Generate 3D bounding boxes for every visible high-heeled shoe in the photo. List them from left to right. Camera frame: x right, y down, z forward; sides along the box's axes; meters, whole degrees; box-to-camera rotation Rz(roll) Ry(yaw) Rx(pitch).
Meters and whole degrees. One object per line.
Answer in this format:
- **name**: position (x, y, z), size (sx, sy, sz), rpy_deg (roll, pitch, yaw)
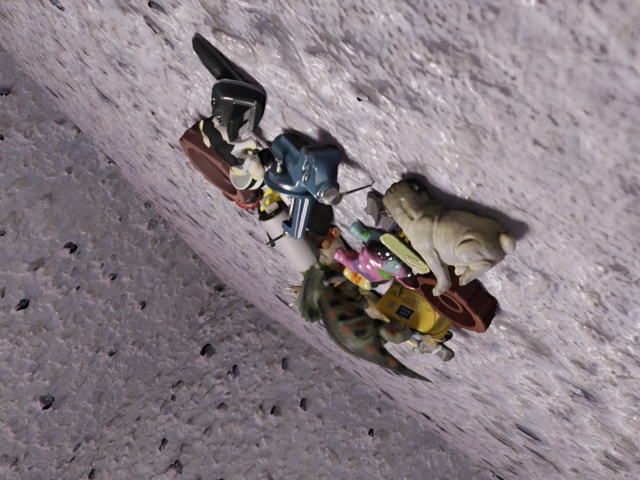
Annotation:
- **high-heeled shoe**: position (-0.061, -0.105, 1.235), size (0.145, 0.086, 0.248), rpy_deg (33, 158, 35)

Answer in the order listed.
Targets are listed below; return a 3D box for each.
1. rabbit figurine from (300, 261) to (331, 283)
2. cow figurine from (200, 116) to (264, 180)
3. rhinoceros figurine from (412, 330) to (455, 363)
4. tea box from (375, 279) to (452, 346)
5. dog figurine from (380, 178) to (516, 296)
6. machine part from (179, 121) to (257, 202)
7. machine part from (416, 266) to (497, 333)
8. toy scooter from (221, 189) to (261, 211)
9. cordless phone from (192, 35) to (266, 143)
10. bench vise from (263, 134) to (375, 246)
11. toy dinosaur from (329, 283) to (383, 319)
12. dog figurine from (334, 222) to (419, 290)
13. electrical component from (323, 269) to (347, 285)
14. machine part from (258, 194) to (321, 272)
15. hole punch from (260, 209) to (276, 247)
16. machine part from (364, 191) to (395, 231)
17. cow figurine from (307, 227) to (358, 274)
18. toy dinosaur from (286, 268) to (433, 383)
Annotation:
- **rabbit figurine**: position (-0.019, 0.042, 1.531), size (0.159, 0.121, 0.170), rpy_deg (23, 140, 63)
- **cow figurine**: position (-0.189, -0.197, 1.159), size (0.167, 0.098, 0.068), rpy_deg (64, 165, 2)
- **rhinoceros figurine**: position (0.261, 0.227, 1.339), size (0.191, 0.112, 0.073), rpy_deg (36, 163, 42)
- **tea box**: position (0.228, 0.169, 1.280), size (0.170, 0.098, 0.068), rpy_deg (21, 156, 45)
- **dog figurine**: position (0.196, -0.031, 0.843), size (0.172, 0.121, 0.190), rpy_deg (-35, 88, 40)
- **machine part**: position (-0.252, -0.203, 1.389), size (0.202, 0.087, 0.200), rpy_deg (33, 163, 20)
- **machine part**: position (0.276, 0.115, 1.103), size (0.179, 0.056, 0.179), rpy_deg (38, 164, 13)
- **toy scooter**: position (-0.233, -0.137, 1.544), size (0.184, 0.075, 0.135), rpy_deg (37, 164, 22)
- **cordless phone**: position (-0.193, -0.298, 1.049), size (0.184, 0.089, 0.146), rpy_deg (51, 165, 2)
- **bench vise**: position (-0.032, -0.090, 1.052), size (0.224, 0.129, 0.240), rpy_deg (39, 132, 31)
- **toy dinosaur**: position (0.127, 0.187, 1.561), size (0.198, 0.105, 0.472), rpy_deg (42, 175, -36)
- **dog figurine**: position (0.146, 0.053, 1.144), size (0.219, 0.108, 0.191), rpy_deg (20, 154, 44)
- **electrical component**: position (0.051, 0.102, 1.429), size (0.102, 0.045, 0.078), rpy_deg (3, 159, -9)
- **machine part**: position (-0.071, -0.007, 1.273), size (0.079, 0.079, 0.243), rpy_deg (18, 149, 52)
- **hole punch**: position (-0.113, -0.055, 1.507), size (0.142, 0.092, 0.116), rpy_deg (106, 142, -75)
- **machine part**: position (0.139, -0.034, 1.027), size (0.139, 0.039, 0.084), rpy_deg (42, 154, 17)
- **cow figurine**: position (-0.003, -0.004, 1.372), size (0.127, 0.085, 0.194), rpy_deg (10, 147, 49)
- **toy dinosaur**: position (0.071, 0.191, 1.232), size (0.405, 0.192, 0.131), rpy_deg (48, 144, 41)
